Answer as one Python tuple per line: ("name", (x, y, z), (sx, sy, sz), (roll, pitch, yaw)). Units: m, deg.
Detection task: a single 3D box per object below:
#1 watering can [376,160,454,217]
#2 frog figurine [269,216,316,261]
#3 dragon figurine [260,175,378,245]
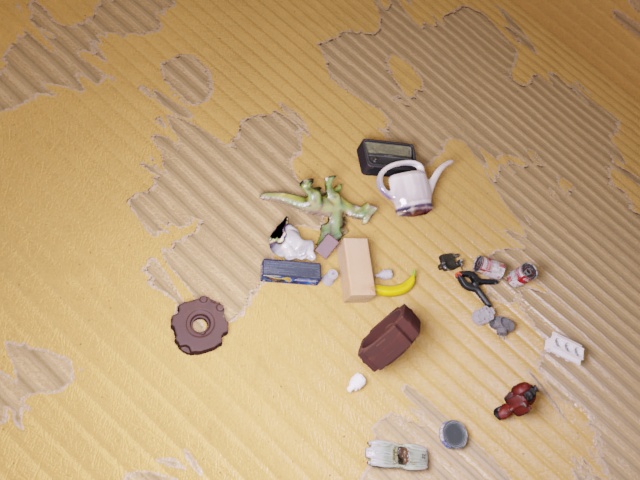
("watering can", (0.386, -0.206, 1.991), (0.349, 0.103, 0.226), (-9, 82, -17))
("frog figurine", (-0.090, 0.018, 1.760), (0.157, 0.121, 0.140), (41, 21, -28))
("dragon figurine", (0.006, -0.093, 1.852), (0.411, 0.120, 0.245), (-12, 76, -13))
